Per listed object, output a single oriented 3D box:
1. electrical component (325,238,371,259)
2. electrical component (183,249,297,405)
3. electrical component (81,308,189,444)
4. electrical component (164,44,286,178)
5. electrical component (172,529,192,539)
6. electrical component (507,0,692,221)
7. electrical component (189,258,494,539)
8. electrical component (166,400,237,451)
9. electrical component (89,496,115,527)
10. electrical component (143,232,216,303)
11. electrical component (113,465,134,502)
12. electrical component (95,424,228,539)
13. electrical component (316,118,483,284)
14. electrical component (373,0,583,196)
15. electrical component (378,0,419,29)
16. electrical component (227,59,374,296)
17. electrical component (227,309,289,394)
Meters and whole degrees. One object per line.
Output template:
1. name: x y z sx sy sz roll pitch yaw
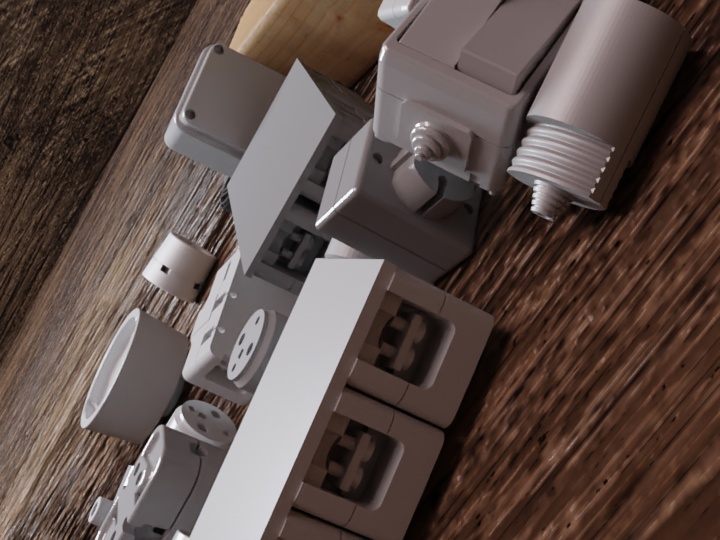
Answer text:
1. electrical component: 0.000 0.000 0.563 0.078 0.040 0.040 -67 19 -10
2. electrical component: -0.075 0.036 0.703 0.056 0.050 0.089 -40 29 51
3. electrical component: -0.182 0.093 0.900 0.108 0.060 0.108 -52 22 30
4. electrical component: -0.084 -0.114 0.832 0.057 0.113 0.078 -31 37 64
5. electrical component: -0.096 0.180 0.573 0.077 0.044 0.079 -67 18 -12
6. electrical component: 0.086 -0.056 0.400 0.081 0.043 0.043 -64 18 -1
7. electrical component: -0.009 0.076 0.450 0.150 0.062 0.089 -66 18 -7
8. electrical component: -0.111 0.118 0.697 0.055 0.045 0.045 -56 19 19
9. electrical component: -0.142 0.165 0.691 0.043 0.062 0.043 -53 21 30
10. electrical component: -0.167 -0.003 1.002 0.047 0.055 0.055 -59 18 2
11. electrical component: -0.143 0.152 0.742 0.043 0.043 0.081 -18 48 65
12. electrical component: -0.111 0.148 0.634 0.095 0.059 0.053 -60 19 10
13. electrical component: 0.029 -0.039 0.496 0.077 0.066 0.047 -40 30 48
14. electrical component: 0.049 -0.083 0.441 0.096 0.062 0.061 -53 -17 -29
15. electrical component: 0.057 -0.153 0.581 0.096 0.062 0.061 -63 18 1
16. electrical component: -0.029 -0.060 0.693 0.105 0.060 0.186 -59 19 13
17. electrical component: -0.036 0.050 0.569 0.045 0.055 0.045 -52 21 30
